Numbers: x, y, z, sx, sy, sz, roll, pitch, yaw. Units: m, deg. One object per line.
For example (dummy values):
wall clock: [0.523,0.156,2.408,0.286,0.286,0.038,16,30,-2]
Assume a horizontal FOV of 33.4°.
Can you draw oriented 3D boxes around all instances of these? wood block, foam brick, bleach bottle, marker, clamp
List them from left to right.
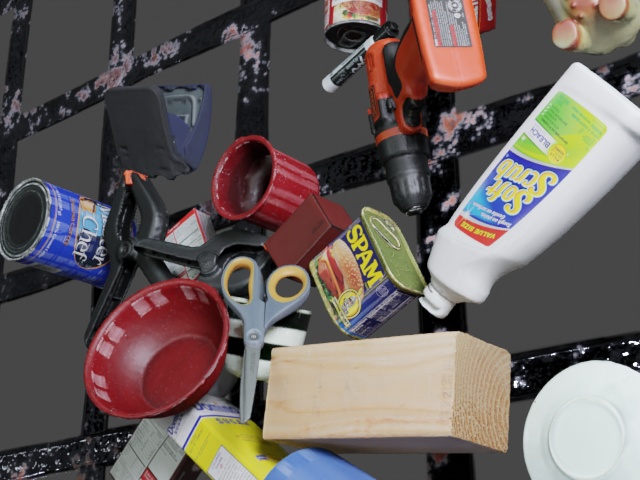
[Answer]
clamp: [-0.221,0.022,1.240,0.165,0.036,0.210,-25,62,31]
clamp: [-0.124,0.026,1.152,0.171,0.039,0.120,-23,66,0]
foam brick: [-0.007,0.001,1.092,0.078,0.051,0.053,-46,51,20]
marker: [0.043,-0.192,1.119,0.121,0.020,0.020,-36,52,47]
wood block: [0.058,0.141,0.956,0.207,0.090,0.090,-10,67,40]
bleach bottle: [0.179,-0.027,0.932,0.251,0.068,0.103,-52,48,17]

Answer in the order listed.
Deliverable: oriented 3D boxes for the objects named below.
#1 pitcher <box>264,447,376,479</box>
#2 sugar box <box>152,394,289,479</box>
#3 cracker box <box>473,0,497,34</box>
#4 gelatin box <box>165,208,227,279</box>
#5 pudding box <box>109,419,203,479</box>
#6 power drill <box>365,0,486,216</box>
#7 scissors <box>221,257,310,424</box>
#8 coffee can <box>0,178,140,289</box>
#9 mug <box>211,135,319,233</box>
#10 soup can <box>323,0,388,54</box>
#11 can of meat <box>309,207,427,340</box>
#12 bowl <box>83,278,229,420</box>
pitcher: [0.048,0.284,0.897,0.243,0.144,0.149,28,78,48]
sugar box: [-0.081,0.209,1.052,0.176,0.093,0.048,36,99,43]
cracker box: [0.102,-0.321,1.035,0.072,0.164,0.214,-19,56,-5]
gelatin box: [-0.148,0.021,1.226,0.073,0.030,0.089,-40,53,22]
pudding box: [-0.172,0.238,1.161,0.090,0.039,0.113,40,100,44]
power drill: [0.092,-0.134,0.990,0.188,0.057,0.184,126,136,-66]
scissors: [-0.044,0.086,1.000,0.202,0.096,0.016,-108,14,-45]
coffee can: [-0.304,-0.006,1.298,0.103,0.140,0.103,-16,64,37]
mug: [-0.059,-0.063,1.141,0.093,0.081,0.117,-44,51,21]
soup can: [0.039,-0.259,1.136,0.069,0.068,0.102,-14,66,38]
can of meat: [0.045,0.034,1.032,0.084,0.057,0.102,-43,50,26]
bowl: [-0.152,0.118,1.060,0.162,0.055,0.162,-15,47,16]
